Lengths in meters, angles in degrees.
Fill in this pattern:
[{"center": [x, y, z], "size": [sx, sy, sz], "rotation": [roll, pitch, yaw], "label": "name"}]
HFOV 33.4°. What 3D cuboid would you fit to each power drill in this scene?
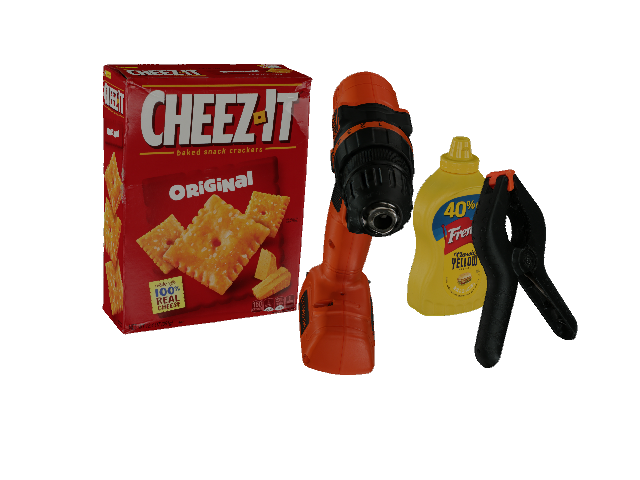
[{"center": [0.025, -0.002, 0.733], "size": [0.057, 0.188, 0.184], "rotation": [8, 31, -5], "label": "power drill"}]

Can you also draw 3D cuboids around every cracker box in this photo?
[{"center": [-0.097, -0.037, 0.900], "size": [0.163, 0.214, 0.072], "rotation": [-5, 20, -27], "label": "cracker box"}]

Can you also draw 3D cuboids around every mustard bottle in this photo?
[{"center": [0.144, -0.017, 1.147], "size": [0.096, 0.192, 0.058], "rotation": [-8, 22, -24], "label": "mustard bottle"}]

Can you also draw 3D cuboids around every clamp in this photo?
[{"center": [0.165, 0.027, 0.941], "size": [0.120, 0.171, 0.039], "rotation": [-24, 8, -40], "label": "clamp"}]
